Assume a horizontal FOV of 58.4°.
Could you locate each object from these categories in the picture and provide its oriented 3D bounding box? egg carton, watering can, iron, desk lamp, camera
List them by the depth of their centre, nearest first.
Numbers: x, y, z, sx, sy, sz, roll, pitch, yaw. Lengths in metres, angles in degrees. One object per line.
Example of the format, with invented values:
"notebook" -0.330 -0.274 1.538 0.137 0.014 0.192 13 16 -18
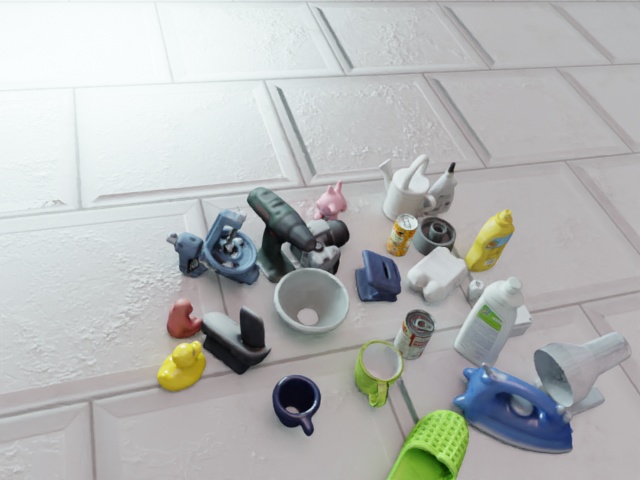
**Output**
"iron" 0.407 0.331 1.140 0.258 0.141 0.119 24 49 10
"desk lamp" 0.521 0.273 1.166 0.204 0.213 0.117 -13 53 -21
"camera" 0.013 0.005 1.370 0.137 0.101 0.143 -23 57 -27
"egg carton" 0.284 0.084 1.378 0.107 0.069 0.151 38 53 21
"watering can" 0.226 -0.143 1.479 0.172 0.194 0.101 20 49 7

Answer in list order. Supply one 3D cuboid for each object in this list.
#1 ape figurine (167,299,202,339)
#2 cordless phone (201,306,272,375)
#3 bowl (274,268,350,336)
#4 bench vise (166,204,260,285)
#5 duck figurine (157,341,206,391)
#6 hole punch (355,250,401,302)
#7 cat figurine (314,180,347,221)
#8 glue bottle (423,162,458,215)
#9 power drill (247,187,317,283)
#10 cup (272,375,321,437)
"ape figurine" -0.282 0.156 1.184 0.076 0.092 0.077 -28 60 -30
"cordless phone" -0.165 0.168 1.135 0.147 0.185 0.094 29 50 14
"bowl" -0.021 0.148 1.257 0.167 0.075 0.167 6 49 -6
"bench vise" -0.229 0.012 1.235 0.207 0.220 0.121 1 49 -11
"duck figurine" -0.270 0.239 1.119 0.077 0.086 0.105 39 53 21
"hole punch" 0.141 0.082 1.336 0.101 0.091 0.108 0 50 -11
"cat figurine" 0.031 -0.099 1.452 0.067 0.118 0.128 21 49 7
"glue bottle" 0.327 -0.139 1.510 0.078 0.173 0.037 -9 52 -18
"power drill" -0.089 -0.003 1.283 0.076 0.208 0.229 -24 58 -28
"cup" -0.043 0.327 1.083 0.092 0.095 0.117 -14 54 -22
